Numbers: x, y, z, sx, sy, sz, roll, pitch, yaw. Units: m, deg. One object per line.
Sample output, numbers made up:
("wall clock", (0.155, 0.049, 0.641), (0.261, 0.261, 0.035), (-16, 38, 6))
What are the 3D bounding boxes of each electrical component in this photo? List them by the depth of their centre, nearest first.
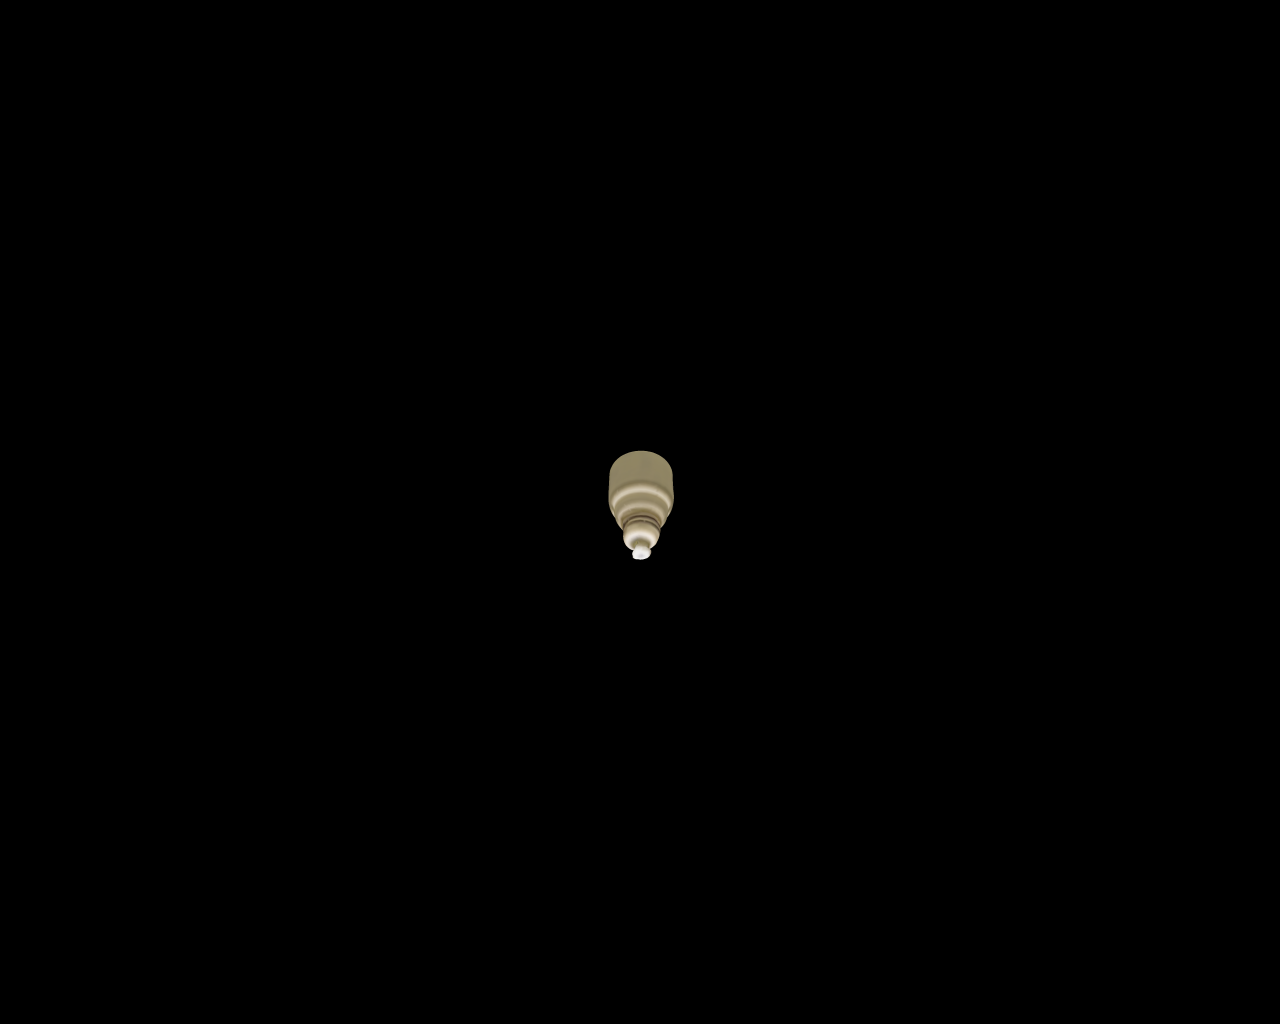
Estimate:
("electrical component", (0.001, -0.003, 0.650), (0.040, 0.078, 0.040), (0, -44, 0))
